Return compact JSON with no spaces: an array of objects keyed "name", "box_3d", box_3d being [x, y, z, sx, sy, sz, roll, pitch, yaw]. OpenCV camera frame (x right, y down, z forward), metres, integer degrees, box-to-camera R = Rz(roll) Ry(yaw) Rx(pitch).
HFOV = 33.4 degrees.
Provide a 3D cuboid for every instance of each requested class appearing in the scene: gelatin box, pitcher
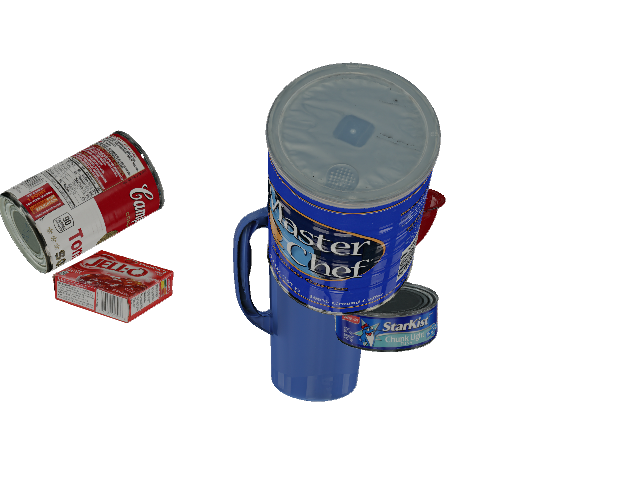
[{"name":"gelatin box","box_3d":[-0.197,0.042,1.016,0.089,0.030,0.073,15,25,24]},{"name":"pitcher","box_3d":[-0.013,0.067,1.290,0.149,0.243,0.144,12,19,26]}]

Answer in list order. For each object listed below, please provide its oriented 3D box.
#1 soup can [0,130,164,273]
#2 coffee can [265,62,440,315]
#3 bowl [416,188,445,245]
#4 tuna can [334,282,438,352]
[{"name":"soup can","box_3d":[-0.176,-0.029,0.788,0.102,0.068,0.069,-33,16,-27]},{"name":"coffee can","box_3d":[0.017,-0.029,0.681,0.103,0.103,0.140,0,-31,-2]},{"name":"bowl","box_3d":[0.046,-0.017,1.077,0.162,0.055,0.162,-2,14,0]},{"name":"tuna can","box_3d":[0.054,0.062,0.874,0.086,0.034,0.086,-1,15,0]}]
